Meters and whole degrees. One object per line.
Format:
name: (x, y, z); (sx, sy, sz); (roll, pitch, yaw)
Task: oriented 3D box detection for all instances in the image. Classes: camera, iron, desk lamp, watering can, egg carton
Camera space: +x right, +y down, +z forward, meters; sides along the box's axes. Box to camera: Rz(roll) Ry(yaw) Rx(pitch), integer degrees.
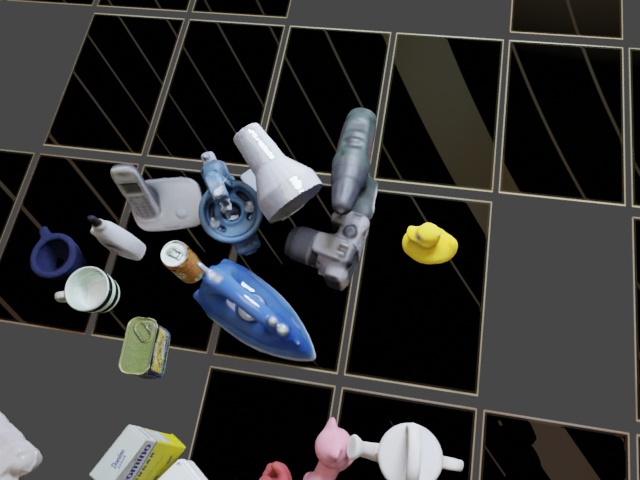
camera: (0.010, 0.004, 1.084); (0.136, 0.101, 0.143); (19, 72, 13)
iron: (-0.116, 0.126, 1.028); (0.257, 0.141, 0.119); (33, 76, 17)
desk lamp: (-0.087, -0.114, 1.079); (0.118, 0.214, 0.203); (-35, 69, -8)
watering can: (0.132, 0.339, 0.890); (0.173, 0.194, 0.101); (-14, 68, 1)
egg carton: (-0.573, 0.380, 1.016); (0.150, 0.069, 0.107); (34, 76, 17)

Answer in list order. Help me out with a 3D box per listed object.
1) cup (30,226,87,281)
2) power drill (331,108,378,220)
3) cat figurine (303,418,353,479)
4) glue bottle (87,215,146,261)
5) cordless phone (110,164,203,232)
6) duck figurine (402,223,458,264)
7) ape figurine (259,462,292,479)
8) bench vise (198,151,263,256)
cup: (-0.509, 0.034, 1.130); (0.092, 0.095, 0.117); (-31, 69, -6)
power drill: (0.065, -0.117, 1.067); (0.075, 0.208, 0.230); (6, 70, 9)
cat figurine: (0.015, 0.361, 0.935); (0.067, 0.118, 0.128); (22, 73, 14)
glue bottle: (-0.399, -0.010, 1.093); (0.078, 0.173, 0.037); (13, 71, 11)
cordless phone: (-0.311, -0.091, 1.109); (0.147, 0.185, 0.094); (-8, 68, 3)
duck figurine: (0.207, -0.001, 1.073); (0.104, 0.086, 0.077); (12, 71, 11)
ape figurine: (-0.082, 0.409, 0.940); (0.078, 0.092, 0.076); (-36, 69, -8)
bench vise: (-0.194, -0.085, 1.076); (0.121, 0.220, 0.207); (-42, 70, -10)
